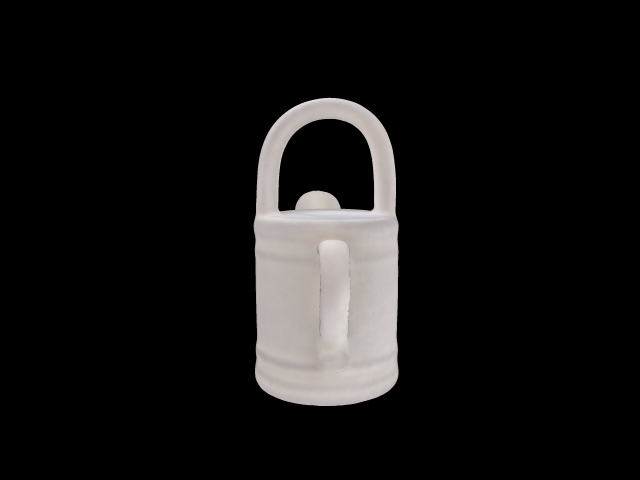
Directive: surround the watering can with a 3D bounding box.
[{"bbox_3d":[0.001,0.001,0.400,0.101,0.194,0.172,-4,8,-26],"label":"watering can"}]
